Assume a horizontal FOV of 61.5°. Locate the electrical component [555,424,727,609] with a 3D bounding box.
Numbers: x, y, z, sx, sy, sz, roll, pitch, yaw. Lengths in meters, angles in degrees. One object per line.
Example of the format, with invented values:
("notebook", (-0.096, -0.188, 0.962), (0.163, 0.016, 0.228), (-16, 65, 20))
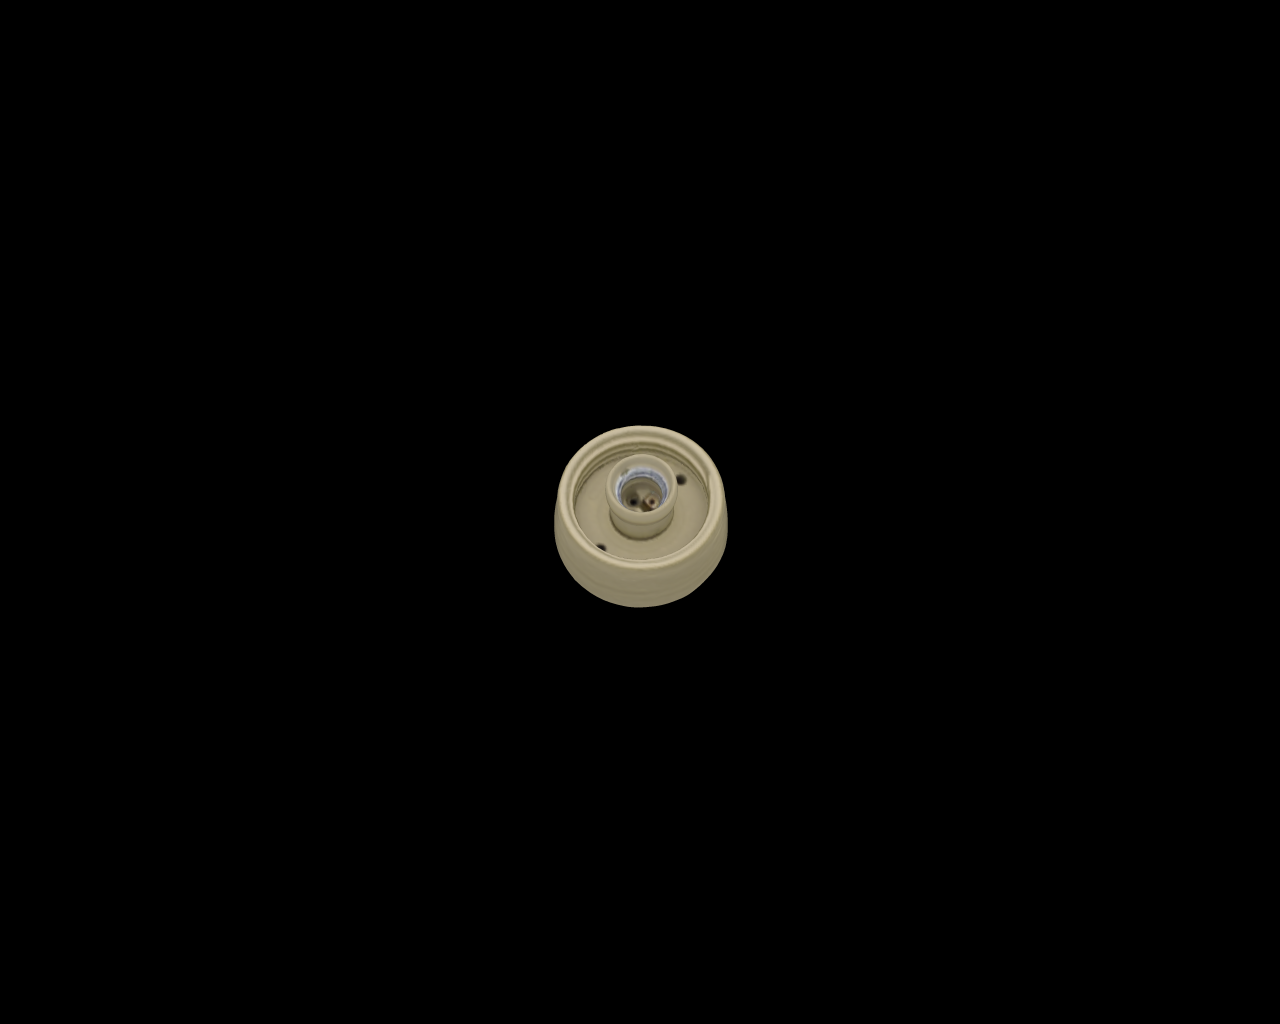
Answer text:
("electrical component", (0.001, -0.003, 0.650), (0.108, 0.108, 0.060), (0, -28, 0))
